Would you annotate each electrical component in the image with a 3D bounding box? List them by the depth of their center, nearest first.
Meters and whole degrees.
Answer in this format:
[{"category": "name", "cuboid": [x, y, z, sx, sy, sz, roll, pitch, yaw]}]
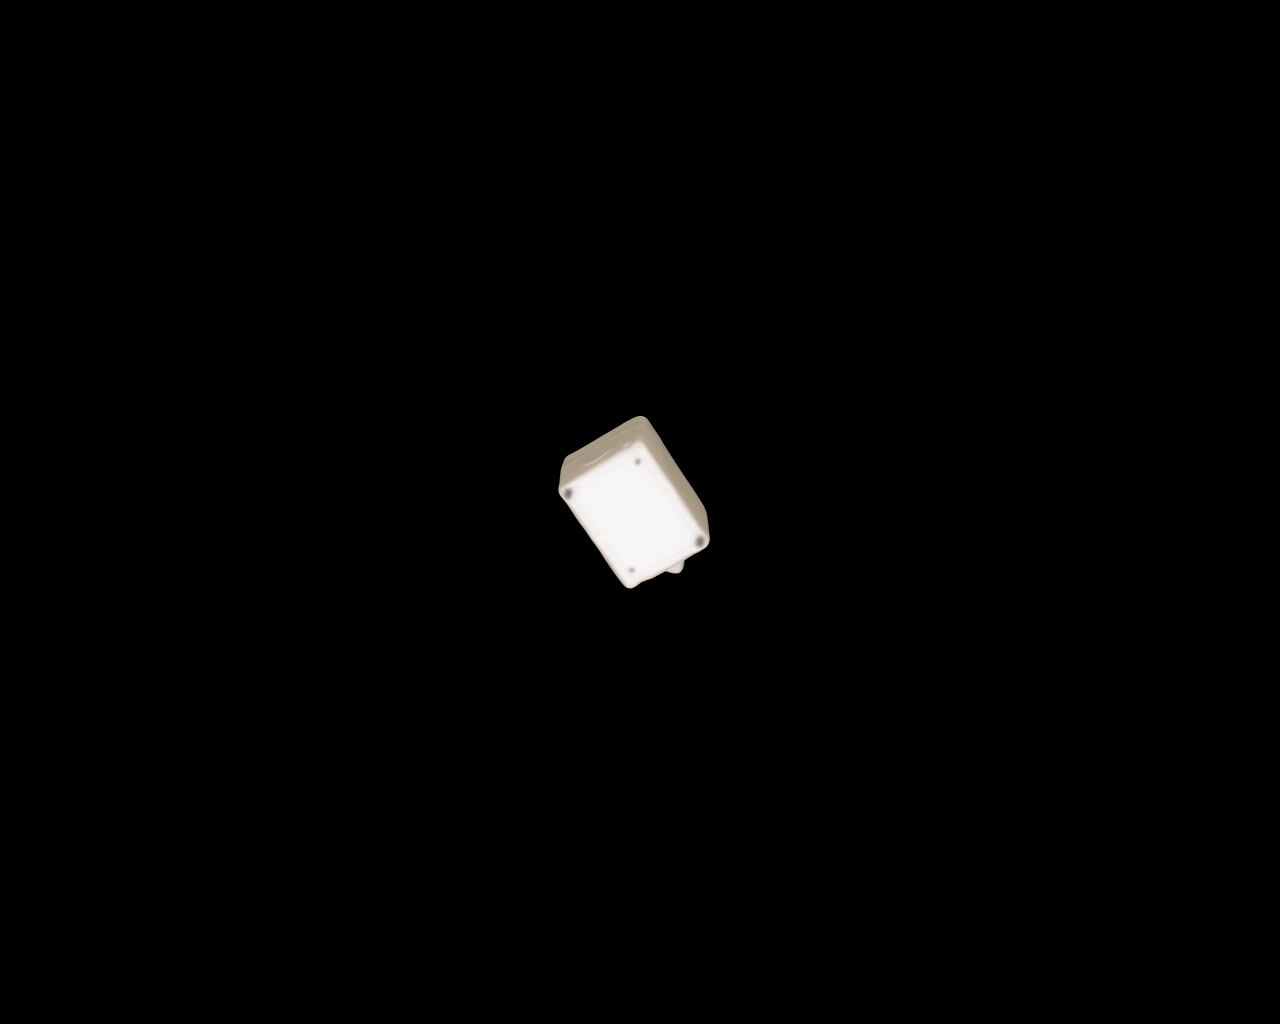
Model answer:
[{"category": "electrical component", "cuboid": [0.001, -0.003, 0.650, 0.061, 0.096, 0.061, -30, 20, 12]}]
